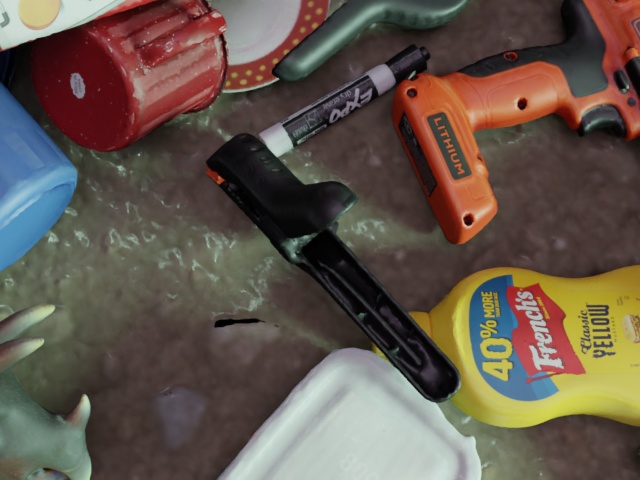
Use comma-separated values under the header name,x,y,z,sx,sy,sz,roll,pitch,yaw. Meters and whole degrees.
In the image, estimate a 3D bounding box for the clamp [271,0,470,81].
name,x,y,z,sx,sy,sz,roll,pitch,yaw
clamp,0.035,-0.158,0.666,0.171,0.039,0.120,-2,88,-12

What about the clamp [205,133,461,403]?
name,x,y,z,sx,sy,sz,roll,pitch,yaw
clamp,-0.004,0.001,0.604,0.036,0.210,0.164,-39,125,-9

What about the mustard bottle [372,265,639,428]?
name,x,y,z,sx,sy,sz,roll,pitch,yaw
mustard bottle,0.127,0.063,0.634,0.191,0.058,0.096,0,64,0

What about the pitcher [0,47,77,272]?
name,x,y,z,sx,sy,sz,roll,pitch,yaw
pitcher,-0.254,-0.092,0.627,0.149,0.145,0.243,-45,88,5

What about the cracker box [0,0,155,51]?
name,x,y,z,sx,sy,sz,roll,pitch,yaw
cracker box,-0.130,-0.202,0.547,0.213,0.164,0.072,-27,41,-30

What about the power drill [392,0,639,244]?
name,x,y,z,sx,sy,sz,roll,pitch,yaw
power drill,0.152,-0.067,0.658,0.187,0.057,0.184,-23,78,-7

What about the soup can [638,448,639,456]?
name,x,y,z,sx,sy,sz,roll,pitch,yaw
soup can,0.239,0.156,0.619,0.068,0.068,0.102,-25,83,-5

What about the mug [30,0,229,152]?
name,x,y,z,sx,sy,sz,roll,pitch,yaw
mug,-0.104,-0.104,0.617,0.081,0.117,0.093,-42,114,-47

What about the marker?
name,x,y,z,sx,sy,sz,roll,pitch,yaw
marker,0.017,-0.089,0.677,0.121,0.020,0.020,-31,83,-6
